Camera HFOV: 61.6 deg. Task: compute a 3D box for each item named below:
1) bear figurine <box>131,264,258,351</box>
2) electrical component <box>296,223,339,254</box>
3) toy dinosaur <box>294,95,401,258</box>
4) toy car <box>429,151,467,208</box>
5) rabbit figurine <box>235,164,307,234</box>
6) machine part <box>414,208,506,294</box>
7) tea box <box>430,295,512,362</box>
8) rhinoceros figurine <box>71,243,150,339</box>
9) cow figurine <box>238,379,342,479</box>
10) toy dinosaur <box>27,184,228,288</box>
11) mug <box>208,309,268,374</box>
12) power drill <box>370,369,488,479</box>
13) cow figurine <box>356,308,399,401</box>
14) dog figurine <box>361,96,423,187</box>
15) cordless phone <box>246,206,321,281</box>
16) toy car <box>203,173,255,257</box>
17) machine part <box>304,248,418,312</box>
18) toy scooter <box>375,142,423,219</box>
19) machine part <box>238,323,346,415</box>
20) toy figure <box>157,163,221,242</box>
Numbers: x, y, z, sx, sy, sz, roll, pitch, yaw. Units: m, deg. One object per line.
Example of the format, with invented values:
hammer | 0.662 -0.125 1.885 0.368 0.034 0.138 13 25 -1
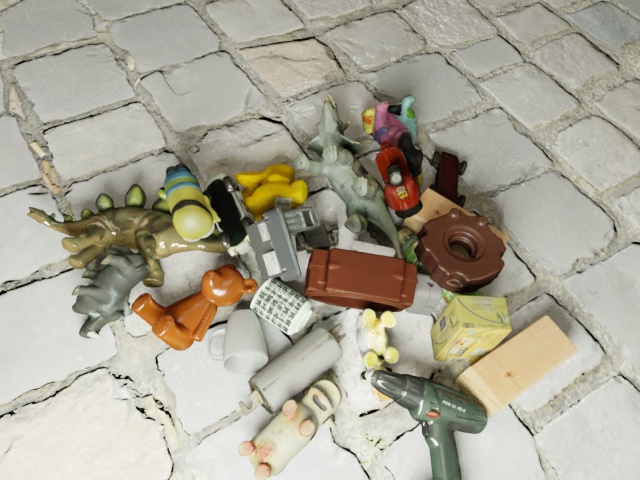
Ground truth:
bear figurine | -0.225 0.109 1.002 0.196 0.131 0.120 -45 51 -12
electrical component | -0.004 -0.004 1.167 0.102 0.045 0.078 -3 59 -9
toy dinosaur | 0.080 -0.126 1.214 0.405 0.131 0.192 58 31 10
toy car | 0.304 -0.142 1.289 0.089 0.053 0.202 16 44 0
rabbit figurine | -0.105 -0.106 1.200 0.162 0.121 0.173 1 42 4
machine part | 0.280 0.020 1.071 0.179 0.056 0.179 4 55 -6
tea box | 0.280 0.170 1.015 0.098 0.169 0.068 4 57 -7
rhinoceros figurine | -0.388 0.097 0.987 0.112 0.190 0.073 34 11 -23
cow figurine | -0.038 0.319 0.919 0.195 0.127 0.086 -42 69 -13
toy dinosaur | -0.342 -0.013 1.097 0.471 0.105 0.198 15 51 -11
mug | -0.154 0.187 1.008 0.110 0.080 0.107 -6 46 -4
power drill | 0.184 0.342 0.925 0.232 0.086 0.207 17 53 -19
cow figurine | 0.102 0.218 1.018 0.068 0.098 0.167 1 75 -13
dog figurine | 0.184 -0.228 1.313 0.108 0.192 0.219 -12 93 -18
cordless phone | -0.047 0.002 1.074 0.184 0.089 0.146 -15 86 -57
toy car | -0.184 -0.054 1.102 0.073 0.056 0.202 -33 60 9
machine part | 0.073 0.082 1.024 0.202 0.201 0.087 8 77 -2
toy scooter | 0.164 -0.136 1.153 0.075 0.135 0.184 -19 28 10
machine part | -0.043 0.236 0.986 0.243 0.079 0.079 -35 67 -26
toy figure | -0.268 -0.076 1.064 0.082 0.089 0.180 -33 60 15
